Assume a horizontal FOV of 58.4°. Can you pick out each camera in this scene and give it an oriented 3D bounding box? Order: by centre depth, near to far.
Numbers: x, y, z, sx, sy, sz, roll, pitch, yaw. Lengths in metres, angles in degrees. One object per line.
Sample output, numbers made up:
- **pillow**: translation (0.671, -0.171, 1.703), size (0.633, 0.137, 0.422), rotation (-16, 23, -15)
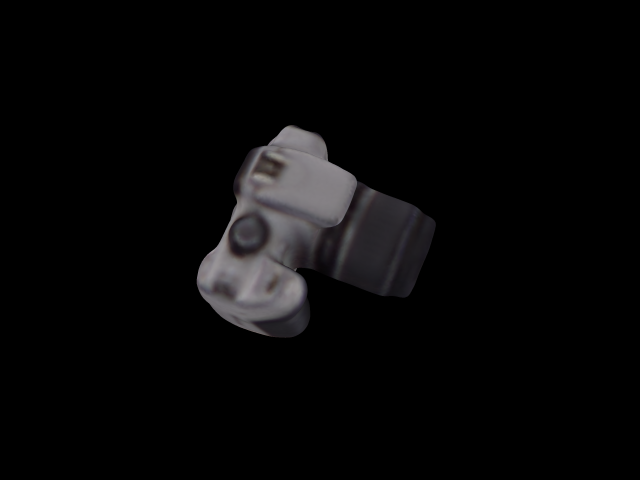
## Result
- **camera**: translation (0.004, 0.001, 0.400), size (0.136, 0.101, 0.143), rotation (21, 72, 7)
